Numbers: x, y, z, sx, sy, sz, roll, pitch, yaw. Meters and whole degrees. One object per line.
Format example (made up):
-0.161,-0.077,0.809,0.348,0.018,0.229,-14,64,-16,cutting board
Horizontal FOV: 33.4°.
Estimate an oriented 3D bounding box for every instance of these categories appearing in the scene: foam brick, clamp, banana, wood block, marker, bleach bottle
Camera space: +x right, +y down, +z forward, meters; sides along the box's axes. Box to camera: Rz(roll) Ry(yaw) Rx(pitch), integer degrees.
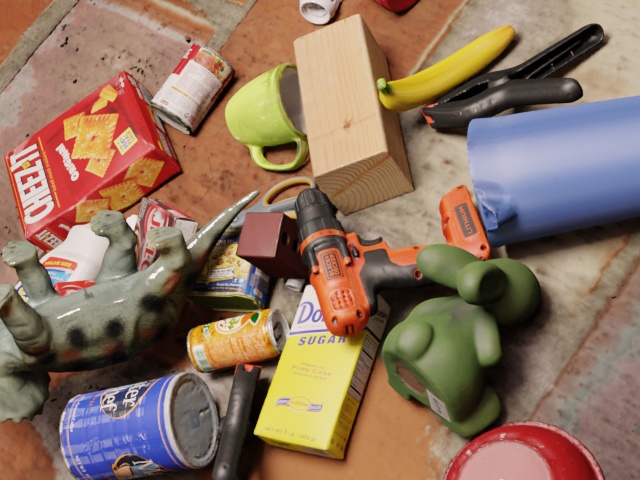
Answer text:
-0.046,0.006,1.174,0.051,0.078,0.053,2,71,32,foam brick
0.211,-0.171,1.168,0.210,0.036,0.164,-14,25,39,clamp
-0.088,0.200,1.101,0.039,0.120,0.171,11,62,-7,clamp
0.138,-0.187,1.209,0.197,0.070,0.037,-28,82,-25,banana
0.036,-0.147,1.238,0.091,0.090,0.206,-19,55,17,wood block
-0.008,0.001,1.222,0.020,0.020,0.121,11,69,33,marker
-0.343,0.069,1.343,0.103,0.068,0.250,24,74,36,bleach bottle

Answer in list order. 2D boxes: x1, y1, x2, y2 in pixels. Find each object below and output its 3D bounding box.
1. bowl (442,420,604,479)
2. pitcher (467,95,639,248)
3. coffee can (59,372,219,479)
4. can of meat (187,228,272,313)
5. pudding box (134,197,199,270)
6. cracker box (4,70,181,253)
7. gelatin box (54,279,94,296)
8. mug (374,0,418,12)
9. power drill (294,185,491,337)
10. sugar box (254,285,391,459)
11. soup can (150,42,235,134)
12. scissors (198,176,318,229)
0.174,0.233,0.967,0.162,0.055,0.162,-14,57,22,bowl
0.275,-0.081,1.055,0.243,0.144,0.149,-10,71,20,pitcher
-0.194,0.206,1.155,0.140,0.102,0.103,-14,57,22,coffee can
-0.102,0.035,1.232,0.102,0.057,0.084,0,65,29,can of meat
-0.192,0.015,1.267,0.090,0.039,0.113,28,106,52,pudding box
-0.306,-0.103,1.413,0.214,0.072,0.164,-33,52,9,cracker box
-0.270,0.082,1.282,0.073,0.089,0.030,65,146,38,gelatin box
0.093,-0.340,1.327,0.117,0.093,0.082,-23,51,-30,mug
0.073,0.002,1.119,0.187,0.057,0.184,-16,56,-1,power drill
0.004,0.135,1.123,0.093,0.048,0.176,5,67,31,sugar box
-0.167,-0.197,1.393,0.069,0.068,0.102,28,79,37,soup can
-0.089,-0.010,1.276,0.202,0.016,0.096,-27,54,13,scissors
